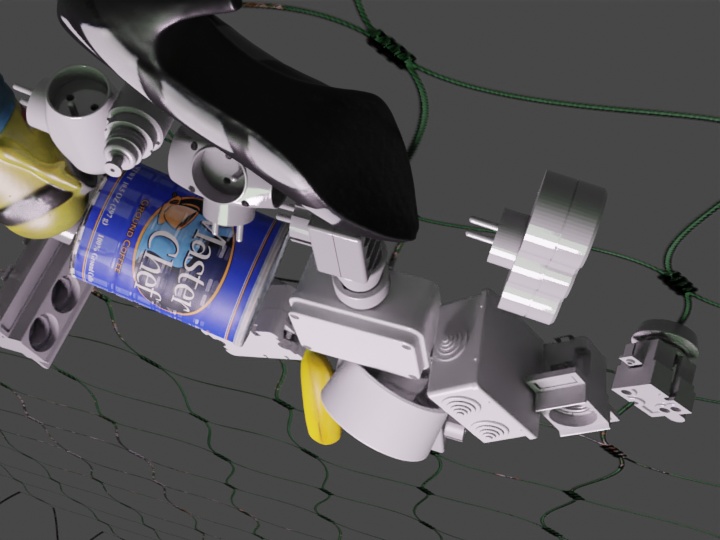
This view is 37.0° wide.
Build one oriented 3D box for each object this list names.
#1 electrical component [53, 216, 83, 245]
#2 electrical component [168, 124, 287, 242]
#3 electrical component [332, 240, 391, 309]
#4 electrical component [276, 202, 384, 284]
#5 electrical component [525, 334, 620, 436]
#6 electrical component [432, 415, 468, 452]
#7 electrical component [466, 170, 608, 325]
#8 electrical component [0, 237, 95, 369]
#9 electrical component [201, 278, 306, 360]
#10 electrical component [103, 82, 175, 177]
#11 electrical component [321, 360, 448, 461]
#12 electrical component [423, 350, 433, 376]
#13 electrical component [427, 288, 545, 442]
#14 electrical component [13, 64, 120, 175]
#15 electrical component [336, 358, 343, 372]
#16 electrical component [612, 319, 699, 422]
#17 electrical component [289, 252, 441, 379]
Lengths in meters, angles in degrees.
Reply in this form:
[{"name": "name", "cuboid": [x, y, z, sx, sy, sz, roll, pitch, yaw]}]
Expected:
[{"name": "electrical component", "cuboid": [-0.275, -0.049, 0.942, 0.065, 0.044, 0.044, 24, 156, -17]}, {"name": "electrical component", "cuboid": [-0.090, -0.056, 0.746, 0.077, 0.044, 0.079, 16, 120, 13]}, {"name": "electrical component", "cuboid": [0.000, 0.000, 0.814, 0.045, 0.045, 0.055, 16, 156, 13]}, {"name": "electrical component", "cuboid": [-0.026, -0.033, 0.763, 0.077, 0.047, 0.065, 16, 155, 13]}, {"name": "electrical component", "cuboid": [0.166, 0.089, 0.837, 0.042, 0.063, 0.081, -16, 139, 31]}, {"name": "electrical component", "cuboid": [0.086, 0.142, 1.032, 0.076, 0.047, 0.083, 15, 155, 14]}, {"name": "electrical component", "cuboid": [0.104, -0.017, 0.686, 0.074, 0.052, 0.138, 19, 155, 6]}, {"name": "electrical component", "cuboid": [-0.293, 0.018, 0.994, 0.063, 0.121, 0.078, 11, 154, 29]}, {"name": "electrical component", "cuboid": [-0.086, 0.042, 0.955, 0.089, 0.055, 0.050, 0, 148, 39]}, {"name": "electrical component", "cuboid": [-0.150, -0.093, 0.713, 0.040, 0.078, 0.040, 10, 141, 8]}, {"name": "electrical component", "cuboid": [0.027, 0.107, 0.925, 0.108, 0.060, 0.108, 28, -165, -8]}, {"name": "electrical component", "cuboid": [0.087, 0.079, 0.905, 0.055, 0.048, 0.066, 35, 153, -12]}, {"name": "electrical component", "cuboid": [0.098, 0.076, 0.828, 0.048, 0.099, 0.100, -17, 137, 35]}, {"name": "electrical component", "cuboid": [-0.206, -0.111, 0.755, 0.079, 0.043, 0.077, 22, 157, 7]}, {"name": "electrical component", "cuboid": [0.011, 0.094, 1.001, 0.062, 0.048, 0.048, 17, 157, -13]}, {"name": "electrical component", "cuboid": [0.214, 0.069, 0.768, 0.066, 0.055, 0.048, 33, 153, -23]}, {"name": "electrical component", "cuboid": [0.005, 0.038, 0.872, 0.113, 0.057, 0.078, 14, 155, 15]}]
